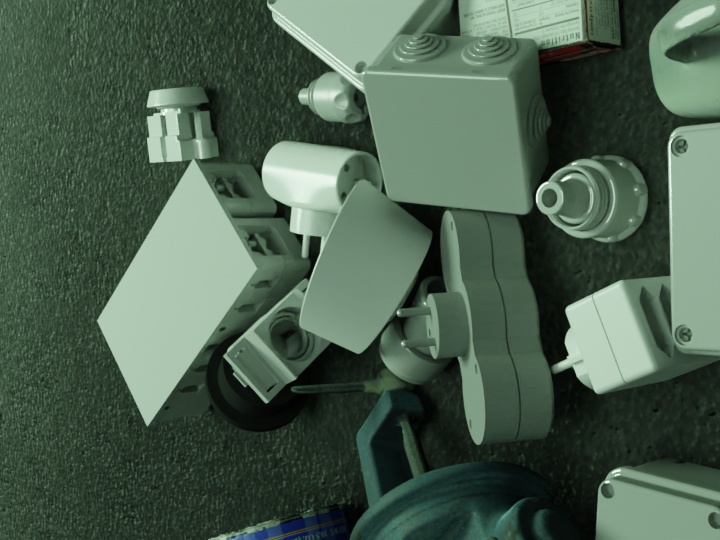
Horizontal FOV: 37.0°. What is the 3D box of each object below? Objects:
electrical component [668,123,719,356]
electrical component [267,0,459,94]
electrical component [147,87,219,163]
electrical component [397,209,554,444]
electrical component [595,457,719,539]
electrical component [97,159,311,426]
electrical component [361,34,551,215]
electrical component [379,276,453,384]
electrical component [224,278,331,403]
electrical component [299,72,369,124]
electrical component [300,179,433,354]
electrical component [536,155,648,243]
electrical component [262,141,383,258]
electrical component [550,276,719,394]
[{"bbox_3d":[0.202,-0.015,0.492,0.109,0.056,0.108,0,92,46],"label":"electrical component"},{"bbox_3d":[0.006,-0.157,0.667,0.078,0.057,0.113,-50,55,6],"label":"electrical component"},{"bbox_3d":[-0.142,-0.115,0.848,0.066,0.048,0.055,3,102,46],"label":"electrical component"},{"bbox_3d":[0.058,0.030,0.605,0.052,0.074,0.138,101,163,-64],"label":"electrical component"},{"bbox_3d":[0.163,0.158,0.542,0.078,0.057,0.113,7,97,45],"label":"electrical component"},{"bbox_3d":[-0.120,0.019,0.822,0.186,0.060,0.105,-52,57,34],"label":"electrical component"},{"bbox_3d":[0.057,-0.084,0.604,0.100,0.048,0.099,8,133,25],"label":"electrical component"},{"bbox_3d":[0.043,0.038,0.667,0.045,0.045,0.055,56,128,28],"label":"electrical component"},{"bbox_3d":[-0.054,0.049,0.718,0.042,0.081,0.064,50,149,-6],"label":"electrical component"},{"bbox_3d":[-0.019,-0.117,0.729,0.061,0.035,0.035,11,100,48],"label":"electrical component"},{"bbox_3d":[0.000,0.000,0.668,0.064,0.099,0.099,31,122,-5],"label":"electrical component"},{"bbox_3d":[0.119,-0.038,0.572,0.048,0.062,0.048,3,95,46],"label":"electrical component"},{"bbox_3d":[-0.028,-0.045,0.736,0.077,0.043,0.079,15,102,45],"label":"electrical component"},{"bbox_3d":[0.134,0.039,0.559,0.077,0.066,0.047,-32,69,44],"label":"electrical component"}]
